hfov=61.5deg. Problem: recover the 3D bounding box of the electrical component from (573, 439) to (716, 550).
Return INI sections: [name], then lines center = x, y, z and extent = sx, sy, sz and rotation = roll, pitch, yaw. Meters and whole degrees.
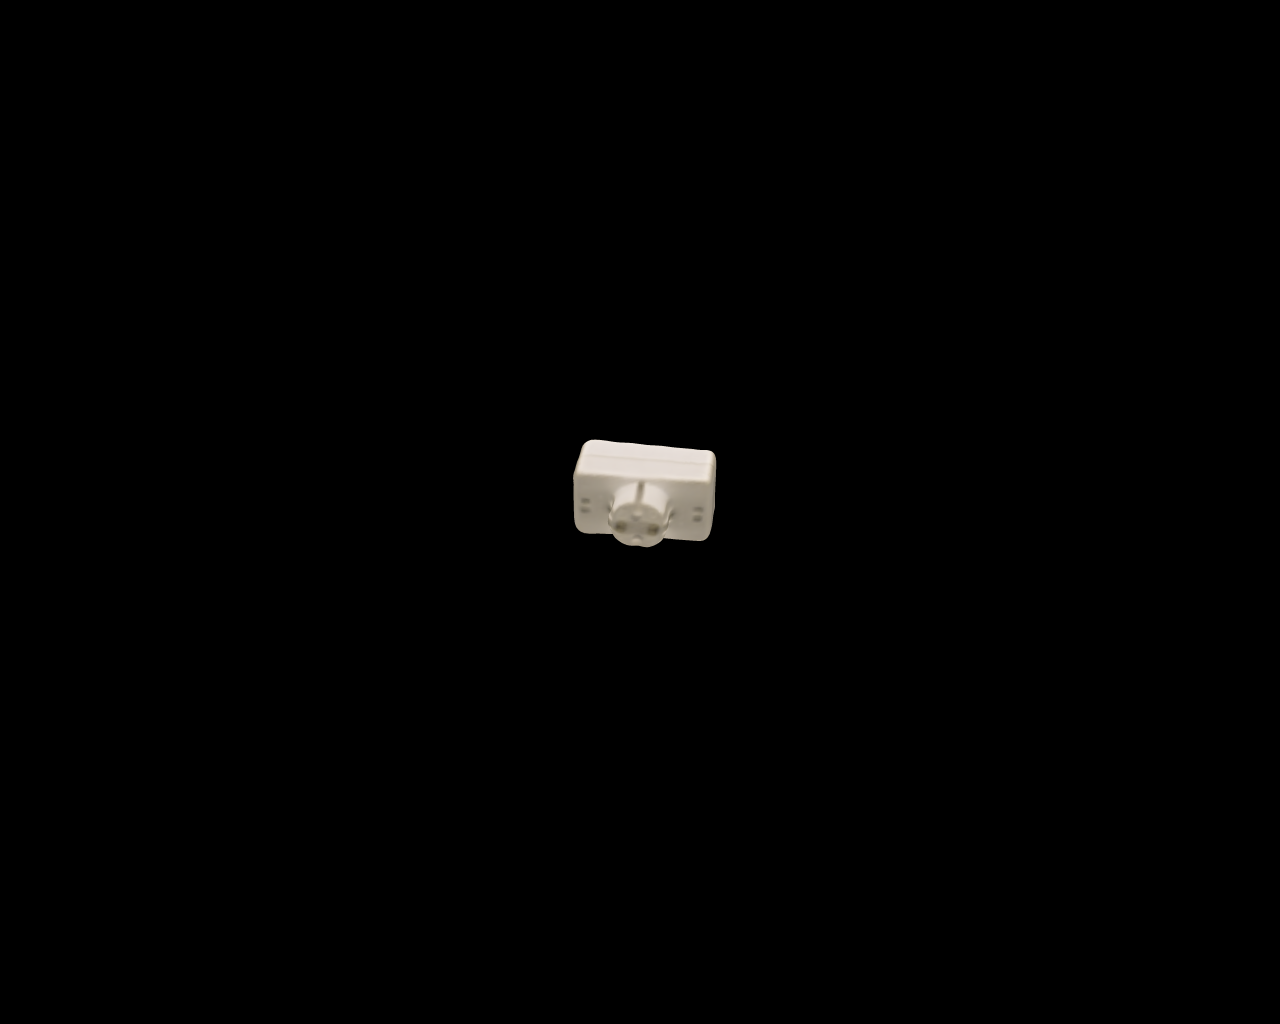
[electrical component]
center = 0.001, -0.003, 0.650
extent = 0.083, 0.047, 0.076
rotation = 5, 36, 7
